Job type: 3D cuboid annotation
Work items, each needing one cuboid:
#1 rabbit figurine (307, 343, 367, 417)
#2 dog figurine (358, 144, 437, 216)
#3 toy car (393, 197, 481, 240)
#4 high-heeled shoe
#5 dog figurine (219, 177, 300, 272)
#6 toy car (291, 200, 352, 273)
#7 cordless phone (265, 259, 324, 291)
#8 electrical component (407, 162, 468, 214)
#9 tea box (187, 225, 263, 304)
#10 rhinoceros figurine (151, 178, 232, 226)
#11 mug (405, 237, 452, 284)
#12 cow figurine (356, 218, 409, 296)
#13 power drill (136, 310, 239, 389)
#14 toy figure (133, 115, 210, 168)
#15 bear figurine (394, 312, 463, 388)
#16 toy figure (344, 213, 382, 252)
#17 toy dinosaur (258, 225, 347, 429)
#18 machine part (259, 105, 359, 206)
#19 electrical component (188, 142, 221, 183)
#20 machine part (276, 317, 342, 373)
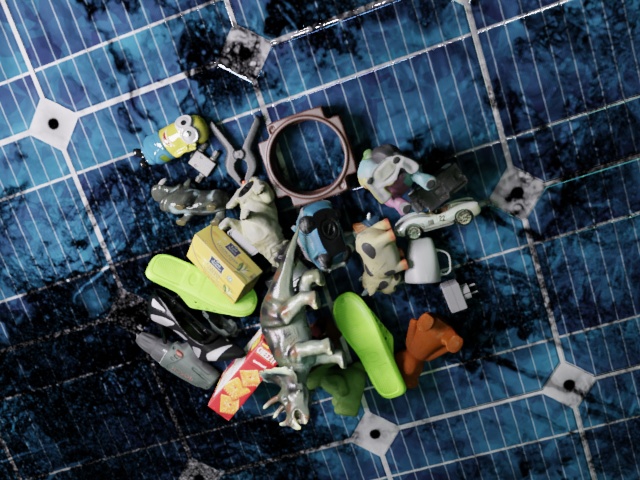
[{"bbox_3d":[0.023,0.336,1.311,0.170,0.121,0.159,16,95,-1],"label":"rabbit figurine"},{"bbox_3d":[0.135,-0.150,1.153,0.191,0.219,0.108,31,102,-29],"label":"dog figurine"},{"bbox_3d":[0.267,-0.050,1.236,0.202,0.073,0.056,-16,103,7],"label":"toy car"},{"bbox_3d":[-0.286,0.193,1.246,0.249,0.086,0.145,6,108,14],"label":"high-heeled shoe"},{"bbox_3d":[-0.114,-0.035,1.235,0.121,0.172,0.190,-10,138,47],"label":"dog figurine"},{"bbox_3d":[-0.003,-0.004,1.224,0.103,0.109,0.161,-20,92,53],"label":"toy car"},{"bbox_3d":[-0.043,0.151,1.247,0.146,0.184,0.088,-33,140,11],"label":"cordless phone"},{"bbox_3d":[0.259,-0.114,1.203,0.134,0.115,0.058,-38,92,11],"label":"electrical component"},{"bbox_3d":[-0.226,0.055,1.265,0.170,0.068,0.098,44,139,10],"label":"tea box"},{"bbox_3d":[-0.303,-0.096,1.254,0.190,0.112,0.073,7,144,7],"label":"rhinoceros figurine"},{"bbox_3d":[0.250,0.045,1.255,0.110,0.081,0.107,-5,92,11],"label":"mug"},{"bbox_3d":[0.135,0.054,1.239,0.127,0.085,0.194,-20,129,10],"label":"cow figurine"},{"bbox_3d":[-0.322,0.253,1.345,0.232,0.086,0.207,41,97,-4],"label":"power drill"},{"bbox_3d":[-0.343,-0.230,1.248,0.180,0.089,0.082,-26,112,18],"label":"toy figure"},{"bbox_3d":[0.234,0.267,1.279,0.120,0.132,0.196,39,96,4],"label":"bear figurine"},{"bbox_3d":[0.081,-0.005,1.269,0.154,0.064,0.058,-31,72,14],"label":"toy figure"},{"bbox_3d":[-0.065,0.187,1.151,0.192,0.131,0.405,-18,75,13],"label":"toy dinosaur"},{"bbox_3d":[-0.025,-0.190,1.226,0.202,0.087,0.200,-17,100,9],"label":"machine part"},{"bbox_3d":[-0.281,-0.184,1.280,0.063,0.021,0.094,36,103,-3],"label":"electrical component"},{"bbox_3d":[-0.027,0.261,1.277,0.179,0.179,0.056,-38,98,11],"label":"machine part"}]
